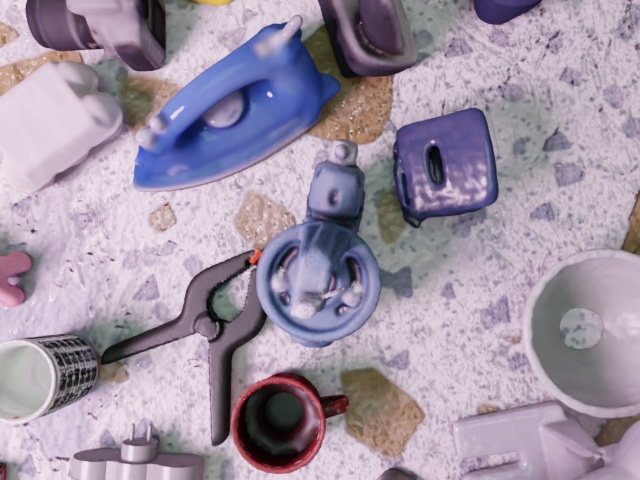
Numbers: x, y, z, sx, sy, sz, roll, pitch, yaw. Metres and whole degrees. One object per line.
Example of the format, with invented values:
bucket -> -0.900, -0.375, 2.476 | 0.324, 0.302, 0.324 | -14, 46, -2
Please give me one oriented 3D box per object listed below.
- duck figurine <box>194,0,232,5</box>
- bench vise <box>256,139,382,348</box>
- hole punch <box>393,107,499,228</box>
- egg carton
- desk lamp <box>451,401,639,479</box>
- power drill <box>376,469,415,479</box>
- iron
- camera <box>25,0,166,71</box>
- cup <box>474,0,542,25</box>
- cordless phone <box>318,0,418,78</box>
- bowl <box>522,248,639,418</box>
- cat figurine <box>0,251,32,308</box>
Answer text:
duck figurine -> -0.139, -0.322, 0.640 | 0.104, 0.086, 0.077 | 39, 87, 5
bench vise -> -0.007, 0.003, 0.540 | 0.121, 0.220, 0.207 | -7, 85, 2
hole punch -> 0.129, -0.074, 0.606 | 0.101, 0.091, 0.109 | -9, 85, 2
egg carton -> -0.298, -0.127, 0.637 | 0.150, 0.069, 0.107 | -38, 85, -1
desk lamp -> 0.244, 0.220, 0.515 | 0.203, 0.213, 0.118 | -11, 84, 1
power drill -> 0.072, 0.289, 0.518 | 0.075, 0.208, 0.230 | 40, 88, 5
iron -> -0.108, -0.136, 0.595 | 0.258, 0.141, 0.118 | -35, 84, -1
camera -> -0.250, -0.267, 0.632 | 0.136, 0.101, 0.143 | -3, 85, 2
cup -> 0.214, -0.280, 0.619 | 0.117, 0.095, 0.092 | -11, 85, 1
cordless phone -> 0.049, -0.255, 0.578 | 0.094, 0.185, 0.147 | -21, 84, 0
bowl -> 0.284, 0.093, 0.594 | 0.167, 0.075, 0.167 | 0, 85, 2
cat figurine -> -0.395, 0.035, 0.602 | 0.127, 0.118, 0.067 | 5, 85, 3
